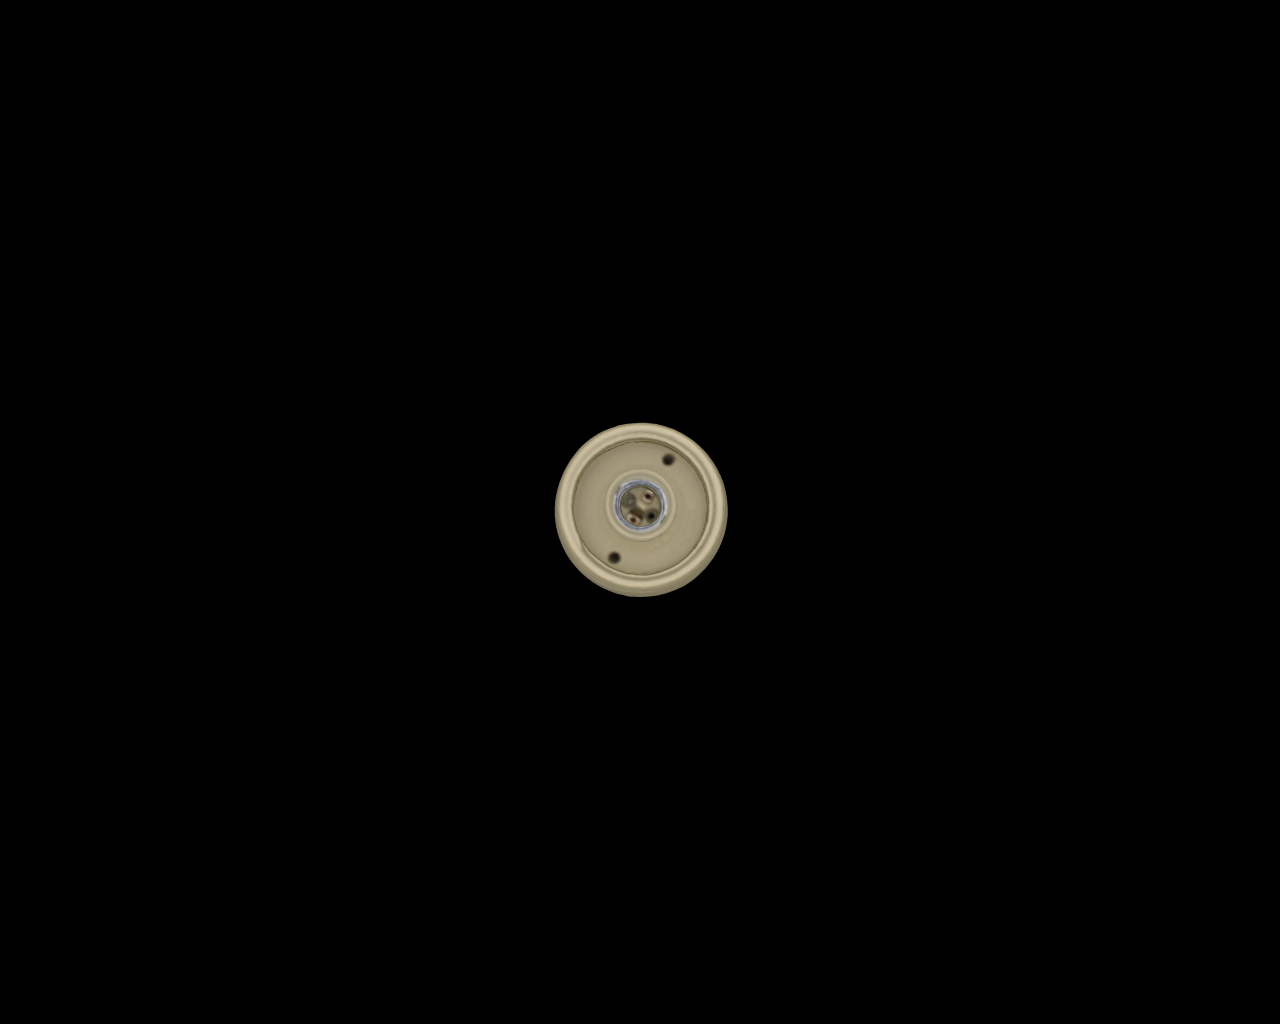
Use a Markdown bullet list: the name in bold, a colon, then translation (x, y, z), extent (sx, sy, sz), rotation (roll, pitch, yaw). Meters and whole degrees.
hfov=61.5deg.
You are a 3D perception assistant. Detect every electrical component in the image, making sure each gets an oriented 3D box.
- **electrical component**: translation (0.001, -0.003, 0.650), extent (0.108, 0.108, 0.060), rotation (0, -4, 0)
